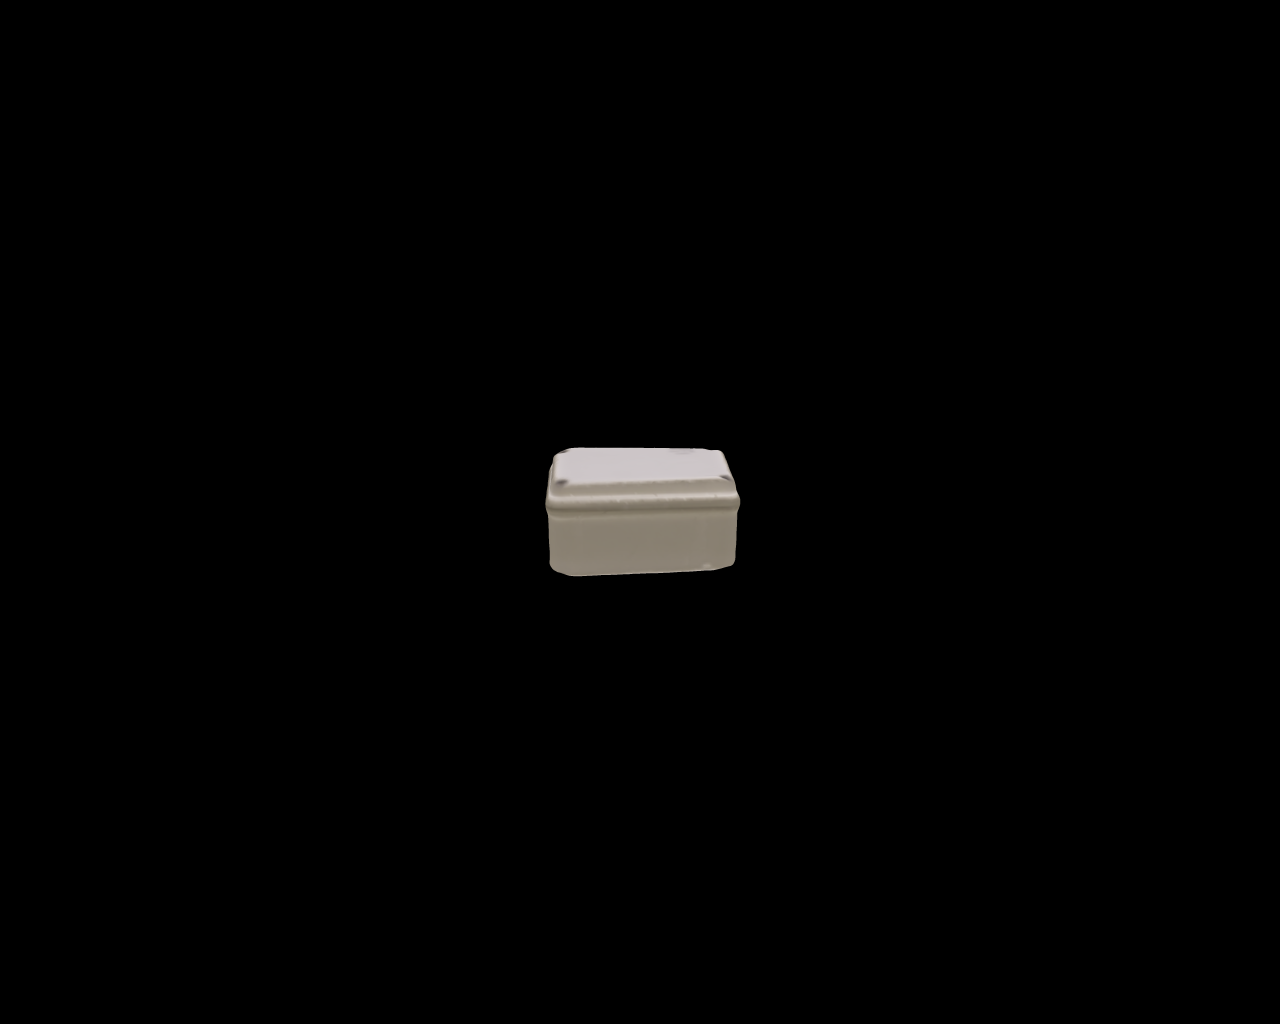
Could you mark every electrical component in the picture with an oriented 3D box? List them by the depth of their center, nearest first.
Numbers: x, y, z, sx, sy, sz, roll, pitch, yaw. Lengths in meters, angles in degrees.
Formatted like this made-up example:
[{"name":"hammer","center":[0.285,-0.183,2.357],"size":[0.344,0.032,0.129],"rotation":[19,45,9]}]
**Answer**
[{"name":"electrical component","center":[0.001,-0.003,0.650],"size":[0.113,0.057,0.078],"rotation":[-1,20,-2]}]
